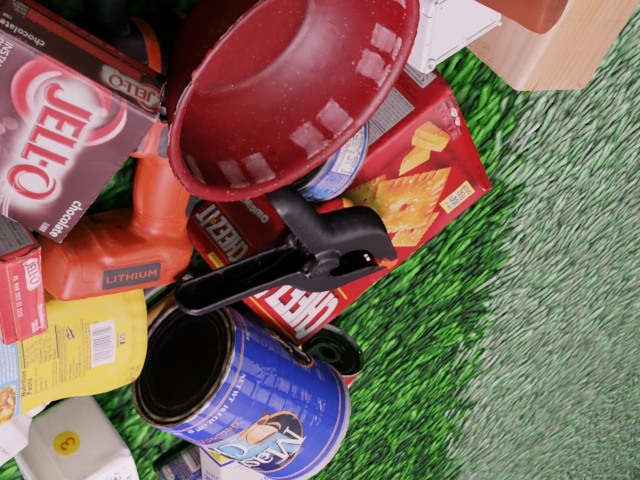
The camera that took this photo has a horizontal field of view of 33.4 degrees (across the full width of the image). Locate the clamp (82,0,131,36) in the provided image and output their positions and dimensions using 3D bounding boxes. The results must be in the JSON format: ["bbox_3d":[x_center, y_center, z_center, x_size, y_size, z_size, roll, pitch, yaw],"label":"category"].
[{"bbox_3d":[-0.109,-0.189,0.478,0.165,0.036,0.209,-57,147,10],"label":"clamp"}]

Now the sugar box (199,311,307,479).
[{"bbox_3d":[-0.060,0.150,0.930,0.093,0.048,0.176,-20,125,-32],"label":"sugar box"}]

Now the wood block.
[{"bbox_3d":[0.185,-0.214,0.744,0.090,0.090,0.206,-8,137,-43],"label":"wood block"}]

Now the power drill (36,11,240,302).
[{"bbox_3d":[-0.118,-0.049,0.640,0.184,0.057,0.188,-8,138,-39],"label":"power drill"}]

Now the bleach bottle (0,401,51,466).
[{"bbox_3d":[-0.292,0.182,0.741,0.250,0.068,0.102,-39,152,-10],"label":"bleach bottle"}]

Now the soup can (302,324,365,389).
[{"bbox_3d":[-0.011,0.136,1.003,0.068,0.068,0.102,-8,137,-45],"label":"soup can"}]

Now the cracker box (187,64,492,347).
[{"bbox_3d":[0.021,-0.027,0.818,0.213,0.072,0.164,-40,150,-1],"label":"cracker box"}]

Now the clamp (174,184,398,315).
[{"bbox_3d":[-0.005,0.001,0.714,0.171,0.039,0.120,-9,154,-41],"label":"clamp"}]

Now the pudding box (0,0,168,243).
[{"bbox_3d":[-0.141,-0.058,0.529,0.090,0.039,0.114,29,134,-20],"label":"pudding box"}]

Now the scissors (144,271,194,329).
[{"bbox_3d":[-0.165,0.098,0.822,0.202,0.016,0.096,-44,151,5],"label":"scissors"}]

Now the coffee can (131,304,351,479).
[{"bbox_3d":[-0.058,0.116,0.812,0.103,0.103,0.140,-47,132,9],"label":"coffee can"}]

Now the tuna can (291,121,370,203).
[{"bbox_3d":[-0.011,-0.069,0.710,0.033,0.086,0.086,9,124,-52],"label":"tuna can"}]

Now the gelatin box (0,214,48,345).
[{"bbox_3d":[-0.184,0.004,0.599,0.030,0.089,0.073,-24,146,-28],"label":"gelatin box"}]

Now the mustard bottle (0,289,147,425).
[{"bbox_3d":[-0.207,0.073,0.691,0.191,0.058,0.096,-16,123,-36],"label":"mustard bottle"}]

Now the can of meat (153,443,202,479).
[{"bbox_3d":[-0.106,0.227,1.024,0.084,0.057,0.102,-32,149,-11],"label":"can of meat"}]

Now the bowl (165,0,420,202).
[{"bbox_3d":[-0.025,-0.097,0.569,0.162,0.055,0.162,-31,154,-18],"label":"bowl"}]
